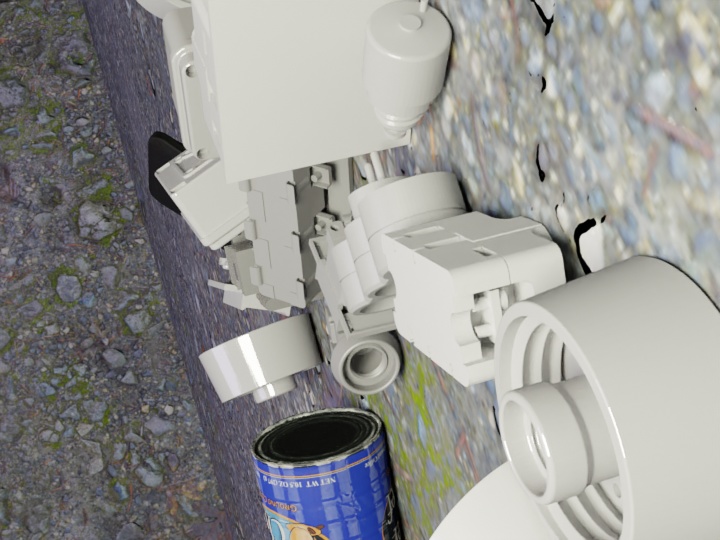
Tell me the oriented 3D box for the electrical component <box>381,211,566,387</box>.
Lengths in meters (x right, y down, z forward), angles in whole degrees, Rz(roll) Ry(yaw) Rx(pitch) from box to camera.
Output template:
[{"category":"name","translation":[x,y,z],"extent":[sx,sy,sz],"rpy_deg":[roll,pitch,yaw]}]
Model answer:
[{"category":"electrical component","translation":[0.052,0.009,0.467],"extent":[0.089,0.056,0.050],"rpy_deg":[-144,42,-69]}]

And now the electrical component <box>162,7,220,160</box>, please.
[{"category":"electrical component","translation":[-0.058,-0.119,0.655],"extent":[0.078,0.113,0.057],"rpy_deg":[90,163,-44]}]

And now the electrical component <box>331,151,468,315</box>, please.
[{"category":"electrical component","translation":[0.016,-0.027,0.580],"extent":[0.138,0.052,0.073],"rpy_deg":[126,129,-72]}]

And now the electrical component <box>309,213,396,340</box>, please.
[{"category":"electrical component","translation":[0.000,0.000,0.694],"extent":[0.063,0.042,0.081],"rpy_deg":[101,151,-52]}]

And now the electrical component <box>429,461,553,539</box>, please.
[{"category":"electrical component","translation":[0.068,0.127,0.444],"extent":[0.099,0.099,0.064],"rpy_deg":[93,152,-50]}]

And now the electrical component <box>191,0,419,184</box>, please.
[{"category":"electrical component","translation":[-0.030,-0.143,0.539],"extent":[0.186,0.105,0.060],"rpy_deg":[91,160,-46]}]

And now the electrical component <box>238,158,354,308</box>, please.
[{"category":"electrical component","translation":[-0.045,-0.039,0.758],"extent":[0.079,0.063,0.121],"rpy_deg":[17,131,25]}]

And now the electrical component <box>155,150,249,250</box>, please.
[{"category":"electrical component","translation":[-0.097,-0.077,0.839],"extent":[0.056,0.109,0.109],"rpy_deg":[56,174,-22]}]

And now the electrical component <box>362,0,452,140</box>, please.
[{"category":"electrical component","translation":[0.021,-0.094,0.523],"extent":[0.078,0.040,0.040],"rpy_deg":[97,155,-55]}]

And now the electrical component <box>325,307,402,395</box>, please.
[{"category":"electrical component","translation":[0.001,0.054,0.733],"extent":[0.055,0.048,0.066],"rpy_deg":[-115,16,-63]}]

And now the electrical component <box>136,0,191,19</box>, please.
[{"category":"electrical component","translation":[-0.127,-0.245,0.822],"extent":[0.060,0.108,0.108],"rpy_deg":[-164,61,-67]}]

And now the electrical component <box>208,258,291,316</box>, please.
[{"category":"electrical component","translation":[-0.096,0.006,1.018],"extent":[0.121,0.079,0.063],"rpy_deg":[-175,93,-75]}]

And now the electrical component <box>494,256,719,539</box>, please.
[{"category":"electrical component","translation":[0.084,0.054,0.377],"extent":[0.108,0.060,0.108],"rpy_deg":[166,90,-76]}]

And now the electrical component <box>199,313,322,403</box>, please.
[{"category":"electrical component","translation":[-0.087,0.087,0.988],"extent":[0.108,0.108,0.060],"rpy_deg":[140,109,-74]}]
